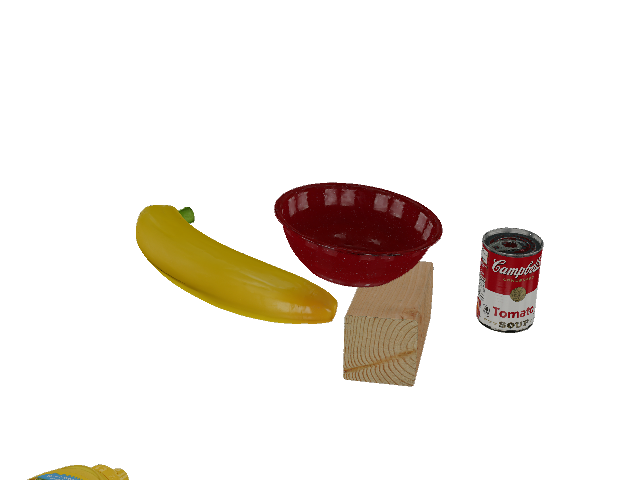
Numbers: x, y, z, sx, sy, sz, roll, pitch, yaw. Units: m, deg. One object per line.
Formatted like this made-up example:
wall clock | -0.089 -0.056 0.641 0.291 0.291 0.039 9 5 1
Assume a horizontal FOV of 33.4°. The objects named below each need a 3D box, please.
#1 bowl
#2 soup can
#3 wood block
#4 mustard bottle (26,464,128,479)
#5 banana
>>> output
bowl | 0.033 0.000 1.022 0.162 0.055 0.162 6 25 -3
soup can | 0.214 0.045 1.216 0.068 0.102 0.068 1 27 0
wood block | 0.091 0.101 1.385 0.091 0.090 0.206 5 20 10
mustard bottle | -0.220 0.226 0.852 0.096 0.058 0.191 7 15 28
banana | -0.070 0.010 0.687 0.069 0.037 0.198 -16 29 -30
